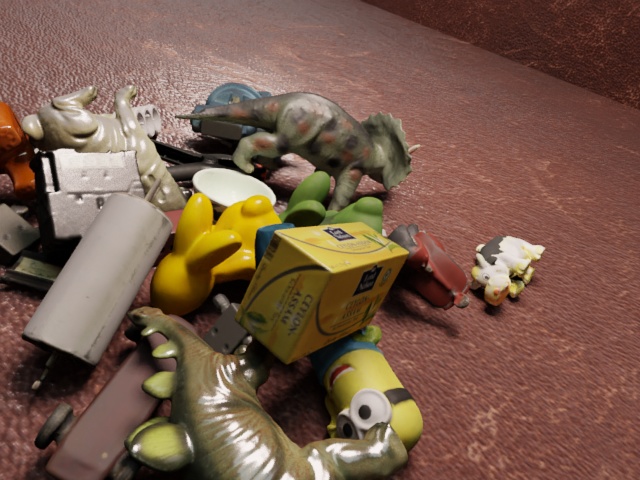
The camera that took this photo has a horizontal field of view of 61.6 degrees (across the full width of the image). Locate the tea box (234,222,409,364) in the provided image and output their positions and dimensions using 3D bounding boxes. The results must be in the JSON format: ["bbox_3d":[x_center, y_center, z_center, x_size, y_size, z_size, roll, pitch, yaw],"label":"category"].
[{"bbox_3d":[0.009,0.042,0.511,0.068,0.098,0.169,35,22,24],"label":"tea box"}]

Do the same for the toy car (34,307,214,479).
[{"bbox_3d":[-0.176,0.145,0.504,0.089,0.053,0.202,36,34,-7],"label":"toy car"}]

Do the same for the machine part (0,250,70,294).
[{"bbox_3d":[-0.313,0.016,0.651,0.084,0.039,0.139,8,35,3],"label":"machine part"}]

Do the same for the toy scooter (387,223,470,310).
[{"bbox_3d":[0.153,0.040,0.750,0.135,0.075,0.184,44,8,9],"label":"toy scooter"}]

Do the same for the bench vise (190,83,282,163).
[{"bbox_3d":[-0.119,-0.234,1.009,0.224,0.128,0.241,0,34,2],"label":"bench vise"}]

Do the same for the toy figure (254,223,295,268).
[{"bbox_3d":[-0.042,0.060,0.594,0.064,0.154,0.058,-14,15,-35],"label":"toy figure"}]

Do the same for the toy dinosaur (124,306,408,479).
[{"bbox_3d":[-0.031,0.210,0.422,0.472,0.105,0.198,40,40,24],"label":"toy dinosaur"}]

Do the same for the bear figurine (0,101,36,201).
[{"bbox_3d":[-0.453,-0.093,0.642,0.196,0.120,0.132,-27,55,-20],"label":"bear figurine"}]

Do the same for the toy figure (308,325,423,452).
[{"bbox_3d":[0.043,0.146,0.572,0.089,0.082,0.180,1,33,-23],"label":"toy figure"}]

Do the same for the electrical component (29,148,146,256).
[{"bbox_3d":[-0.263,-0.036,0.623,0.115,0.058,0.134,-5,80,-39],"label":"electrical component"}]

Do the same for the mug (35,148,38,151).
[{"bbox_3d":[-0.358,-0.109,0.785,0.110,0.080,0.107,39,49,16],"label":"mug"}]

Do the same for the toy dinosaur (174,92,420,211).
[{"bbox_3d":[-0.005,-0.163,0.860,0.404,0.192,0.131,25,18,-29],"label":"toy dinosaur"}]

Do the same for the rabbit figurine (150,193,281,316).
[{"bbox_3d":[-0.121,0.027,0.636,0.173,0.162,0.122,-32,67,-27],"label":"rabbit figurine"}]

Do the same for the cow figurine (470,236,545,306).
[{"bbox_3d":[0.275,0.040,0.834,0.098,0.068,0.167,29,32,29],"label":"cow figurine"}]

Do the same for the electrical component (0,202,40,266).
[{"bbox_3d":[-0.386,-0.008,0.650,0.078,0.045,0.102,40,33,-15],"label":"electrical component"}]

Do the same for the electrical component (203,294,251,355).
[{"bbox_3d":[-0.099,0.105,0.586,0.094,0.063,0.021,49,15,29],"label":"electrical component"}]

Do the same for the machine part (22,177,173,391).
[{"bbox_3d":[-0.222,0.039,0.551,0.079,0.079,0.243,20,66,5],"label":"machine part"}]

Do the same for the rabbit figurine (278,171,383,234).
[{"bbox_3d":[-0.001,-0.002,0.729,0.170,0.158,0.121,0,44,3],"label":"rabbit figurine"}]

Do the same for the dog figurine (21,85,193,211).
[{"bbox_3d":[-0.275,-0.091,0.711,0.172,0.121,0.190,-28,89,-40],"label":"dog figurine"}]
